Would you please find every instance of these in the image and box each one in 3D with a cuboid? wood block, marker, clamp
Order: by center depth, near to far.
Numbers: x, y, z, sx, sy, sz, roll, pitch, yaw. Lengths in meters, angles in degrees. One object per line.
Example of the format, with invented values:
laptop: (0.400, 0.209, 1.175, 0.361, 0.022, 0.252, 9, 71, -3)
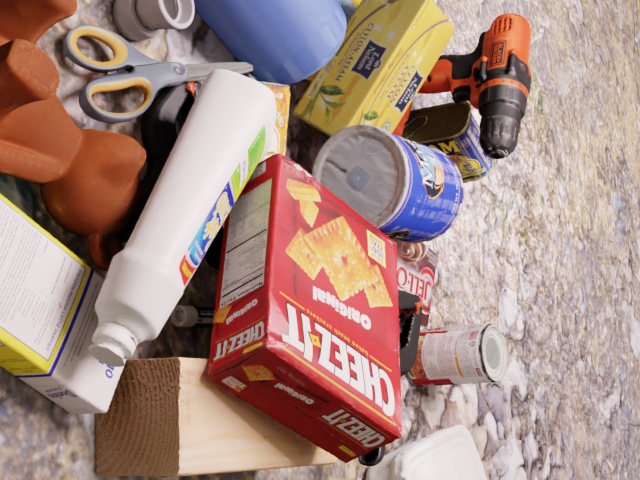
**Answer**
wood block: (-0.080, 0.147, 0.890, 0.205, 0.091, 0.090, 13, 73, -54)
clamp: (-0.115, -0.058, 0.926, 0.120, 0.039, 0.171, 34, 56, -48)
marker: (-0.086, 0.070, 0.959, 0.120, 0.020, 0.020, 9, 76, -54)
clamp: (0.060, 0.117, 1.070, 0.209, 0.036, 0.164, -31, 106, -59)

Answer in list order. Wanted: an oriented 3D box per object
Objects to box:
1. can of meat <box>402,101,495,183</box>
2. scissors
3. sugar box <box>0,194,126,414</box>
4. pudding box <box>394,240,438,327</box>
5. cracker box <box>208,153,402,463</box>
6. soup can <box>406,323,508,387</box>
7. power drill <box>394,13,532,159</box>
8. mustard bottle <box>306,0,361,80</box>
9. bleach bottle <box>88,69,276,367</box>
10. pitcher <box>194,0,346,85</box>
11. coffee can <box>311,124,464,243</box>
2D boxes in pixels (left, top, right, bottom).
can of meat: (0.146, -0.110, 1.261, 0.084, 0.102, 0.057, 51, 44, -39)
scissors: (-0.139, -0.154, 0.902, 0.096, 0.016, 0.201, 54, 40, -2)
sugar box: (-0.208, 0.046, 0.767, 0.176, 0.048, 0.093, 50, 45, -43)
pudding box: (0.088, 0.039, 1.199, 0.113, 0.039, 0.090, 34, 58, -46)
cracker box: (-0.005, 0.053, 0.898, 0.164, 0.072, 0.213, 37, 36, -32)
soup can: (0.154, 0.132, 1.221, 0.068, 0.102, 0.068, 17, 69, -53)
power drill: (0.144, -0.157, 1.190, 0.057, 0.188, 0.184, 45, 47, -44)
mustard bottle: (0.019, -0.239, 1.139, 0.096, 0.058, 0.191, 53, 43, -34)
bleach bottle: (-0.109, -0.011, 0.820, 0.103, 0.068, 0.250, 108, 4, -58)
pitcher: (-0.067, -0.261, 0.952, 0.242, 0.149, 0.145, 50, 36, -42)
coffee can: (0.069, -0.053, 1.057, 0.140, 0.103, 0.103, 9, 76, -60)
